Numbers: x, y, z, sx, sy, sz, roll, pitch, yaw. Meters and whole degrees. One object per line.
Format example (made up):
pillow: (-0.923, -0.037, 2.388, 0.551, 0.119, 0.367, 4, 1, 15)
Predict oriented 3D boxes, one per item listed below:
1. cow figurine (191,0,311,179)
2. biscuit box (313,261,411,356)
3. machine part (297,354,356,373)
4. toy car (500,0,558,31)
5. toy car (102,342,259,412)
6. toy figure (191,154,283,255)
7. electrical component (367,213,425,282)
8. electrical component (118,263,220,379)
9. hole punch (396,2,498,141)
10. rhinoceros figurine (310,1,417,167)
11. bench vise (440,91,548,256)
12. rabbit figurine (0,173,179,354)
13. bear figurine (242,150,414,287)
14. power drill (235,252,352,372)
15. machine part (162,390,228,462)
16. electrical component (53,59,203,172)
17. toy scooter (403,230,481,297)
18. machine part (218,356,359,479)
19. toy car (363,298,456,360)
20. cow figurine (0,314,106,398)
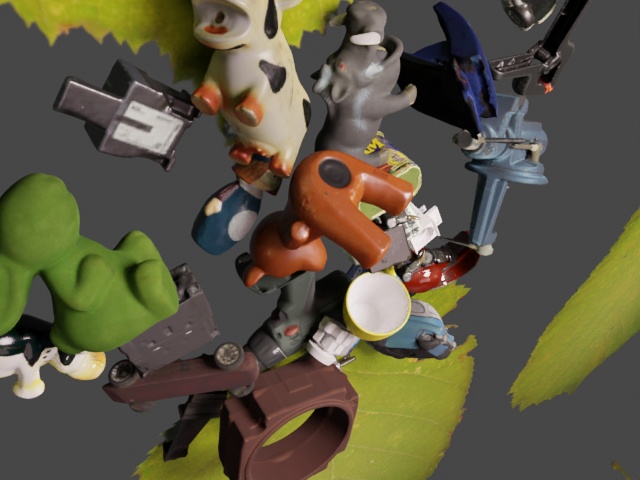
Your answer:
cow figurine: (-0.055, -0.156, 0.478, 0.194, 0.086, 0.127, 62, 47, -64)
biscuit box: (0.063, 0.094, 0.861, 0.059, 0.063, 0.202, 12, 119, -46)
machine part: (-0.046, 0.252, 0.913, 0.243, 0.079, 0.079, -25, 140, -20)
toy car: (0.229, -0.313, 0.601, 0.073, 0.056, 0.201, -44, 146, 13)
toy car: (-0.182, 0.180, 0.714, 0.202, 0.053, 0.089, -9, 141, 1)
toy figure: (-0.082, -0.053, 0.596, 0.154, 0.058, 0.064, -51, 180, 11)
electrical component: (0.090, 0.006, 0.689, 0.078, 0.045, 0.102, -17, 111, -14)
electrical component: (-0.191, 0.091, 0.643, 0.115, 0.058, 0.134, -30, 142, -17)
hole punch: (0.156, -0.194, 0.616, 0.092, 0.116, 0.142, -47, 144, -4)
rhinoceros figurine: (0.038, -0.159, 0.585, 0.112, 0.073, 0.190, -6, 134, -22)
bench vise: (0.255, -0.088, 0.781, 0.223, 0.129, 0.240, -18, 122, -56)
rabbit figurine: (-0.243, 0.018, 0.507, 0.159, 0.121, 0.170, -30, 124, -3)
bear figurine: (-0.005, -0.004, 0.598, 0.120, 0.132, 0.195, -60, -179, -41)
power drill: (-0.053, 0.094, 0.748, 0.232, 0.086, 0.207, -31, 138, -15)
machine part: (-0.203, 0.289, 0.848, 0.084, 0.039, 0.139, 11, 118, -52)
electrical component: (-0.170, -0.110, 0.465, 0.119, 0.048, 0.074, 11, 119, -46)
toy scooter: (0.204, 0.035, 0.893, 0.184, 0.075, 0.135, -7, 154, -38)
machine part: (-0.047, 0.287, 0.821, 0.201, 0.087, 0.201, -11, 129, -31)
toy car: (0.162, 0.156, 0.970, 0.162, 0.103, 0.109, -8, 151, 36)
cow figurine: (-0.303, 0.109, 0.559, 0.167, 0.068, 0.098, 2, 120, -43)
